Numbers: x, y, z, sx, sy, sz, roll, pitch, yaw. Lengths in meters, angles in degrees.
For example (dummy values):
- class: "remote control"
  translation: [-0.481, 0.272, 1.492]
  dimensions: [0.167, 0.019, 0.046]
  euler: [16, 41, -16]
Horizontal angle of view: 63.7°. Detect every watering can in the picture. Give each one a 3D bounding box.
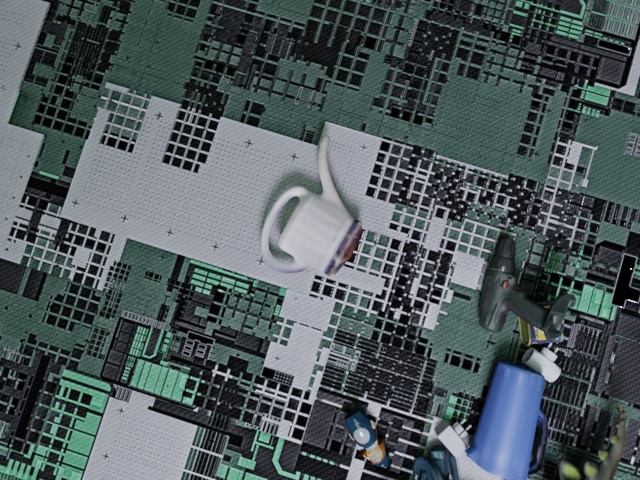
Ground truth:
- class: "watering can"
  translation: [0.004, -0.062, 1.240]
  dimensions: [0.224, 0.348, 0.104]
  euler: [30, -2, 2]
